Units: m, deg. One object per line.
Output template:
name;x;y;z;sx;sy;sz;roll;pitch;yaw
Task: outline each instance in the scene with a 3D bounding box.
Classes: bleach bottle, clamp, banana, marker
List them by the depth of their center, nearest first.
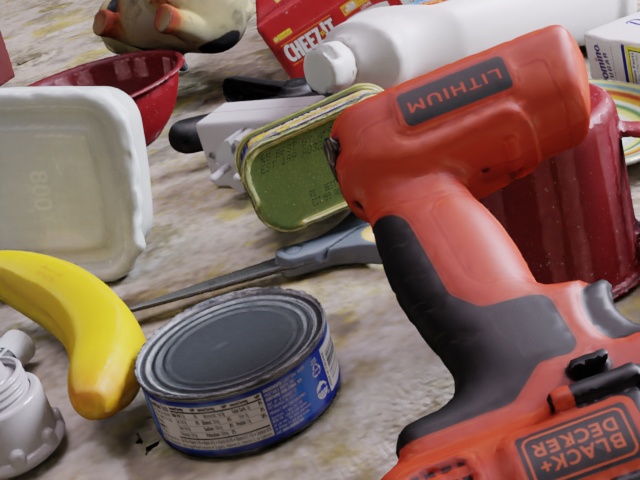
marker;-0.177;0.084;0.510;0.020;0.020;0.121;-4;28;25
banana;-0.128;0.043;0.535;0.069;0.037;0.198;-11;22;-35
bleach bottle;0.098;-0.141;0.715;0.250;0.068;0.103;-23;20;-36
clamp;-0.017;-0.102;0.786;0.171;0.039;0.120;-4;31;11

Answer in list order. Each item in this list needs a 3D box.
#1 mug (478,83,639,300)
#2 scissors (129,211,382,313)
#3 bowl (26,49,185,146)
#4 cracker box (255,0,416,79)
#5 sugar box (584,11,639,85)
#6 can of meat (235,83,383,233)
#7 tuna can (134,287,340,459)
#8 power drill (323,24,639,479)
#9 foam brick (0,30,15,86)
mug;0.110;-0.023;0.483;0.117;0.081;0.093;-5;26;24
scissors;-0.004;0.001;0.585;0.202;0.016;0.096;-11;23;12
bowl;-0.179;-0.100;0.861;0.162;0.055;0.162;-13;24;6
cracker box;0.025;-0.233;0.948;0.164;0.072;0.213;-31;23;11
sugar box;0.244;-0.107;0.624;0.093;0.048;0.176;-22;21;-13
can of meat;0.004;-0.047;0.596;0.102;0.057;0.084;-24;10;0
tuna can;-0.035;0.056;0.464;0.086;0.034;0.086;-14;24;6
power drill;0.089;0.012;0.363;0.184;0.057;0.188;-21;51;4
foam brick;-0.262;-0.123;0.748;0.053;0.051;0.078;-6;26;22
